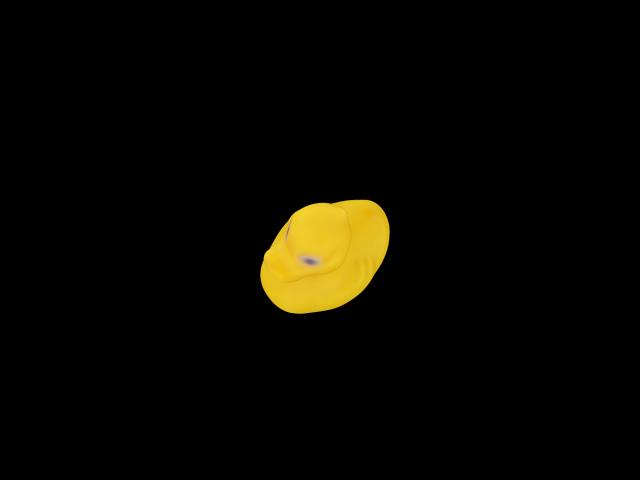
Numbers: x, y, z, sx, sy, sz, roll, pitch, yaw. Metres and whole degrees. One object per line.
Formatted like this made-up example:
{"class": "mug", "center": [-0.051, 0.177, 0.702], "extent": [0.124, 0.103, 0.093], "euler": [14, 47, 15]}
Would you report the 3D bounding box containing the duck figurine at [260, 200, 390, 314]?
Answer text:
{"class": "duck figurine", "center": [0.004, 0.001, 0.400], "extent": [0.104, 0.086, 0.077], "euler": [-33, 74, -11]}
